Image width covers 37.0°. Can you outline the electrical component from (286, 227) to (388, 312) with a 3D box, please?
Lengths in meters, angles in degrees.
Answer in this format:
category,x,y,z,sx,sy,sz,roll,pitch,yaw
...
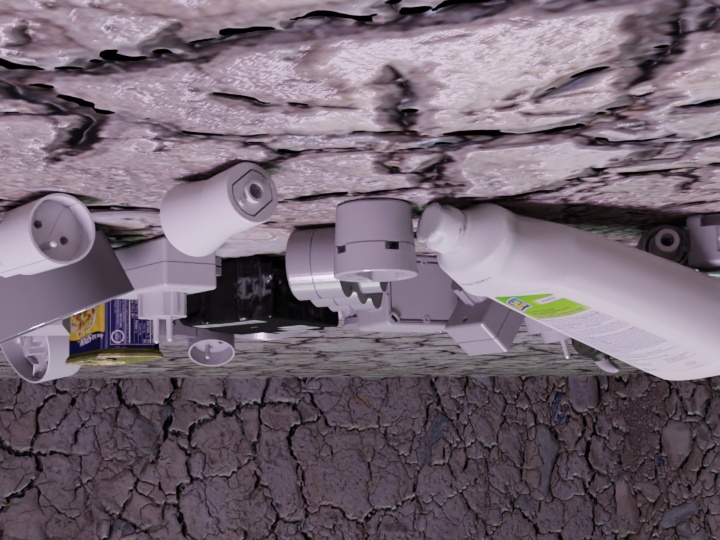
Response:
category,x,y,z,sx,sy,sz,roll,pitch,yaw
electrical component,0.000,0.000,0.817,0.074,0.052,0.138,-4,171,14

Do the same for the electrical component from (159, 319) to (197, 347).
category,x,y,z,sx,sy,sz,roll,pitch,yaw
electrical component,-0.204,0.040,1.008,0.121,0.063,0.079,-10,169,42

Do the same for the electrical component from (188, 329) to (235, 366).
category,x,y,z,sx,sy,sz,roll,pitch,yaw
electrical component,-0.142,0.046,1.029,0.043,0.081,0.043,-4,141,-3

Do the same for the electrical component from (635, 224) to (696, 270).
category,x,y,z,sx,sy,sz,roll,pitch,yaw
electrical component,0.229,-0.014,0.804,0.048,0.048,0.062,-4,164,13

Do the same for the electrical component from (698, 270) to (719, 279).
category,x,y,z,sx,sy,sz,roll,pitch,yaw
electrical component,0.305,-0.009,0.845,0.077,0.044,0.079,-3,172,9

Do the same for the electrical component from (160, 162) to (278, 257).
category,x,y,z,sx,sy,sz,roll,pitch,yaw
electrical component,-0.077,-0.036,0.603,0.044,0.044,0.065,6,164,-41

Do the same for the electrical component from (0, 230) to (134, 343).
category,x,y,z,sx,sy,sz,roll,pitch,yaw
electrical component,-0.221,0.006,0.754,0.108,0.060,0.108,-22,-178,1

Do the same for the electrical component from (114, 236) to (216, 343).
category,x,y,z,sx,sy,sz,roll,pitch,yaw
electrical component,-0.153,0.018,0.831,0.047,0.075,0.083,4,170,-42

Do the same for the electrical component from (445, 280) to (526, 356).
category,x,y,z,sx,sy,sz,roll,pitch,yaw
electrical component,0.103,0.016,0.910,0.075,0.083,0.047,46,147,-24

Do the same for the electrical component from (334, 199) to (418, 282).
category,x,y,z,sx,sy,sz,roll,pitch,yaw
electrical component,0.010,-0.019,0.708,0.055,0.047,0.055,-2,172,0

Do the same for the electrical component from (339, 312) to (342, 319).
category,x,y,z,sx,sy,sz,roll,pitch,yaw
electrical component,-0.036,0.027,1.044,0.040,0.040,0.046,-4,166,14

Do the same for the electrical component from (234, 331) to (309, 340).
category,x,y,z,sx,sy,sz,roll,pitch,yaw
electrical component,-0.096,0.037,1.090,0.099,0.064,0.099,-1,-173,0

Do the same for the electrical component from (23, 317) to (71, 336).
category,x,y,z,sx,sy,sz,roll,pitch,yaw
electrical component,-0.306,0.018,0.841,0.150,0.061,0.089,0,171,-11

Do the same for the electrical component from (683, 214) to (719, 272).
category,x,y,z,sx,sy,sz,roll,pitch,yaw
electrical component,0.270,-0.021,0.771,0.064,0.042,0.081,-6,170,35

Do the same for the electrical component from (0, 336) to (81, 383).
category,x,y,z,sx,sy,sz,roll,pitch,yaw
electrical component,-0.294,0.053,0.983,0.064,0.099,0.099,-3,174,-42

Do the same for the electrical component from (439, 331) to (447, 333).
category,x,y,z,sx,sy,sz,roll,pitch,yaw
electrical component,0.075,0.031,1.039,0.055,0.066,0.048,4,139,20

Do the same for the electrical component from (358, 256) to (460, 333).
category,x,y,z,sx,sy,sz,roll,pitch,yaw
electrical component,0.036,0.022,0.942,0.096,0.061,0.061,3,170,-30

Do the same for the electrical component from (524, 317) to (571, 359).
category,x,y,z,sx,sy,sz,roll,pitch,yaw
electrical component,0.182,0.046,0.995,0.052,0.073,0.138,-16,180,13

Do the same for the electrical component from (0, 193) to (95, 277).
category,x,y,z,sx,sy,sz,roll,pitch,yaw
electrical component,-0.205,-0.020,0.672,0.043,0.043,0.081,6,169,-42
